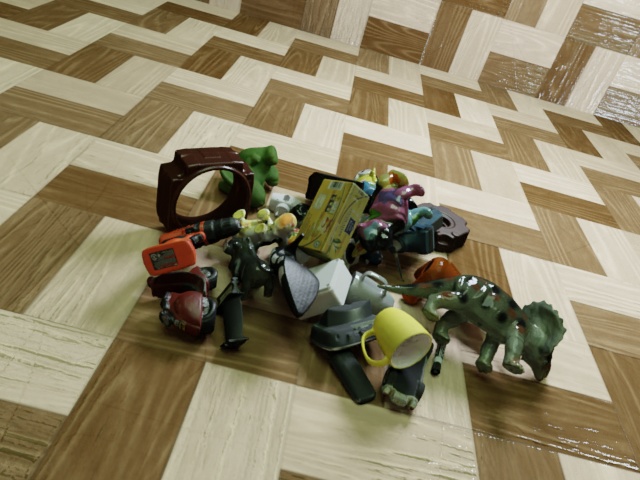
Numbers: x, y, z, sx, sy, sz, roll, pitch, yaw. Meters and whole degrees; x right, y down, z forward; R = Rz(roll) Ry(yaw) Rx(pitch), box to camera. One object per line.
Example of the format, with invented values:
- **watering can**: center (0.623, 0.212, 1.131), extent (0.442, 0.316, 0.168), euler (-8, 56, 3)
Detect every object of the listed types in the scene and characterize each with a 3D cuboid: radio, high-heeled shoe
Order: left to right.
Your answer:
- **high-heeled shoe**: center (-0.073, 0.089, 1.085), extent (0.086, 0.145, 0.249), euler (28, 35, -19)
- **radio**: center (0.033, -0.125, 1.390), extent (0.131, 0.073, 0.229), euler (11, 2, -5)

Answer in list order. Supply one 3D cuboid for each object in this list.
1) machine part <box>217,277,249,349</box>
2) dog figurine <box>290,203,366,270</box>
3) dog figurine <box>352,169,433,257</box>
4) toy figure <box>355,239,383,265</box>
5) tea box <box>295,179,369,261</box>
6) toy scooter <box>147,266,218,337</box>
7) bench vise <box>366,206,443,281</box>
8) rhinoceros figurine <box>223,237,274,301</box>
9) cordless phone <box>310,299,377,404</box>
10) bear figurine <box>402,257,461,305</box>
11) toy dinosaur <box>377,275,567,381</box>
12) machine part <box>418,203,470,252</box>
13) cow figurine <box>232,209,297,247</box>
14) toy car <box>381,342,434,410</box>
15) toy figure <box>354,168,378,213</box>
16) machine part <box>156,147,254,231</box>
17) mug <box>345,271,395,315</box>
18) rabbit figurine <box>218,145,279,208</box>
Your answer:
- **machine part**: center (-0.170, 0.144, 1.023), extent (0.039, 0.084, 0.139), euler (22, 36, -36)
- **dog figurine**: center (0.000, -0.004, 1.303), extent (0.191, 0.121, 0.172), euler (-2, 63, 34)
- **dog figurine**: center (0.140, -0.056, 1.257), extent (0.219, 0.108, 0.192), euler (-33, 41, -12)
- **toy figure**: center (0.097, 0.004, 1.341), extent (0.064, 0.057, 0.155), euler (-41, 61, -15)
- **tea box**: center (0.025, -0.042, 1.177), extent (0.098, 0.169, 0.068), euler (16, -14, 45)
- **toy scooter**: center (-0.265, 0.109, 1.023), extent (0.135, 0.075, 0.184), euler (6, 33, -14)
- **bench vise**: center (0.194, -0.025, 1.373), extent (0.241, 0.128, 0.224), euler (12, 42, 38)
- **rhinoceros figurine**: center (-0.155, 0.052, 1.113), extent (0.073, 0.112, 0.190), euler (-7, 21, -23)
- **cordless phone**: center (0.080, 0.215, 1.035), extent (0.146, 0.088, 0.184), euler (-8, 53, -34)
- **bear figurine**: center (0.309, 0.130, 1.224), extent (0.196, 0.132, 0.120), euler (39, 47, -2)
- **toy dinosaur**: center (0.332, 0.146, 1.102), extent (0.405, 0.131, 0.192), euler (37, 60, 5)
- **machine part**: center (0.329, -0.040, 1.500), extent (0.179, 0.056, 0.179), euler (12, 33, -8)
- **cow figurine**: center (-0.118, -0.017, 1.205), extent (0.168, 0.098, 0.068), euler (1, 54, 27)
- **toy car**: center (0.170, 0.243, 1.038), extent (0.073, 0.056, 0.202), euler (27, 37, 4)
- **toy figure**: center (0.134, -0.132, 1.520), extent (0.082, 0.089, 0.180), euler (-14, 33, 8)
- **machine part**: center (-0.256, -0.102, 1.209), extent (0.201, 0.201, 0.087), euler (-9, 41, -33)
- **mug**: center (0.109, 0.118, 1.150), extent (0.107, 0.109, 0.081), euler (29, 30, -5)
- **rabbit figurine**: center (-0.184, -0.161, 1.406), extent (0.159, 0.121, 0.170), euler (7, 50, -9)
